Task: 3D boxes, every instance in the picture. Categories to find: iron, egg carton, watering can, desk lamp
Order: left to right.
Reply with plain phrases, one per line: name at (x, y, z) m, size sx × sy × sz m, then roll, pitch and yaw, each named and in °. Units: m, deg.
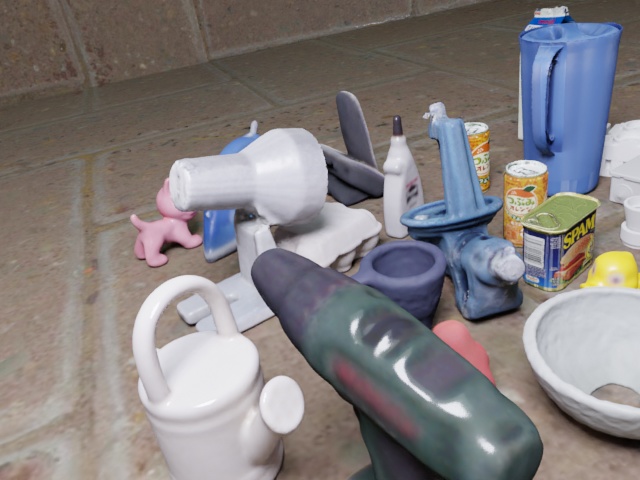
watering can at (-0.088, 0.118, 0.466) m, size 0.172 × 0.194 × 0.101 m, roll -1°, pitch 29°, yaw 15°
iron at (-0.135, -0.089, 0.923) m, size 0.118 × 0.142 × 0.258 m, roll 1°, pitch 30°, yaw 19°
desk lamp at (-0.087, -0.015, 0.693) m, size 0.204 × 0.214 × 0.117 m, roll -27°, pitch 32°, yaw -29°
egg carton at (0.007, 0.003, 0.785) m, size 0.107 × 0.069 × 0.151 m, roll 18°, pitch 38°, yaw 41°

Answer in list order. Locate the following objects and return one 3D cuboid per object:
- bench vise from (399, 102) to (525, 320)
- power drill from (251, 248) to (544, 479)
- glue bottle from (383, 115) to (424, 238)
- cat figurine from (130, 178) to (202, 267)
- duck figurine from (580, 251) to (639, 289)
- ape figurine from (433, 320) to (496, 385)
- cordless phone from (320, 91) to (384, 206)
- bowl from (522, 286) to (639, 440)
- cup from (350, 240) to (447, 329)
bench vise at (0.172, -0.038, 0.647) m, size 0.122 × 0.220 × 0.206 m, roll -24°, pitch 31°, yaw -24°
power drill at (0.039, 0.126, 0.396) m, size 0.076 × 0.209 × 0.228 m, roll -29°, pitch 33°, yaw -32°
glue bottle at (0.116, -0.093, 0.819) m, size 0.037 × 0.173 × 0.078 m, roll 10°, pitch 34°, yaw 32°
cat figurine at (-0.236, -0.039, 0.888) m, size 0.067 × 0.118 × 0.128 m, roll 17°, pitch 38°, yaw 40°
duck figurine at (0.303, 0.051, 0.585) m, size 0.105 × 0.086 × 0.077 m, roll -21°, pitch 30°, yaw -21°
ape figurine at (0.123, 0.112, 0.521) m, size 0.078 × 0.092 × 0.076 m, roll -18°, pitch 29°, yaw -15°
cordless phone at (0.045, -0.166, 0.964) m, size 0.094 × 0.185 × 0.147 m, roll -23°, pitch 31°, yaw -23°
bowl at (0.262, 0.114, 0.492) m, size 0.167 × 0.075 × 0.167 m, roll -7°, pitch 28°, yaw 4°
cup at (0.082, 0.064, 0.620) m, size 0.118 × 0.095 × 0.091 m, roll -18°, pitch 29°, yaw -16°
